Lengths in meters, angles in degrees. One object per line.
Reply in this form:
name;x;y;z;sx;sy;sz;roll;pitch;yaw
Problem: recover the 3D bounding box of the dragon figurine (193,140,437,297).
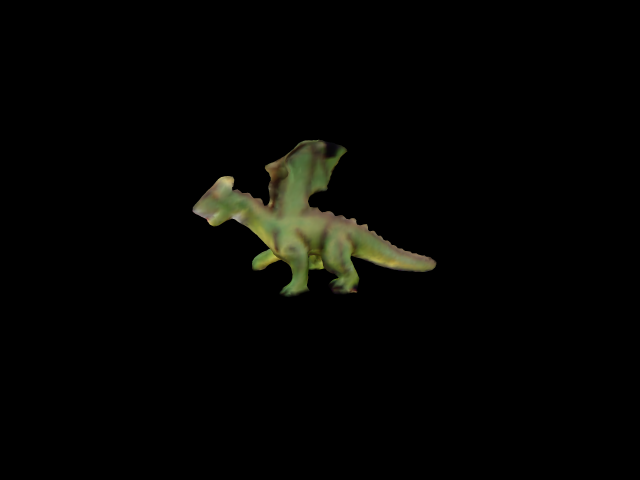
dragon figurine;0.003;-0.043;0.850;0.411;0.239;0.124;-5;20;-12
